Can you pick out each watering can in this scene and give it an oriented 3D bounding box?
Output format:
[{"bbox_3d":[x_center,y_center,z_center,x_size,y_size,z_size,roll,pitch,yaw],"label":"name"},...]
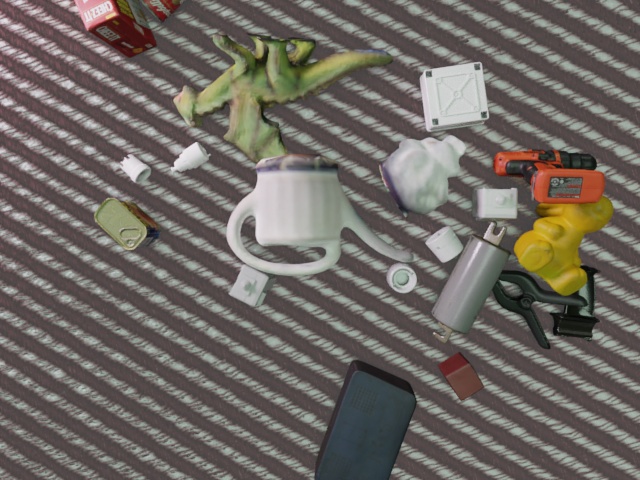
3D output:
[{"bbox_3d":[0.003,-0.048,0.956,0.348,0.104,0.225,-1,89,-9],"label":"watering can"}]

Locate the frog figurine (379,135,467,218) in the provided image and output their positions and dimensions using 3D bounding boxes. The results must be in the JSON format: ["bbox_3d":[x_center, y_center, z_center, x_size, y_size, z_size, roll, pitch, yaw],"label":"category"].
[{"bbox_3d":[0.196,-0.126,0.934,0.158,0.122,0.139,-29,70,14],"label":"frog figurine"}]

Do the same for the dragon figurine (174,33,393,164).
[{"bbox_3d":[-0.083,-0.262,0.974,0.410,0.124,0.239,9,108,5],"label":"dragon figurine"}]
